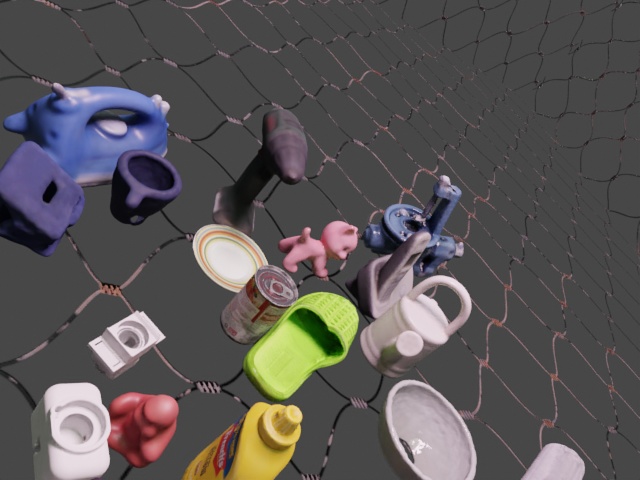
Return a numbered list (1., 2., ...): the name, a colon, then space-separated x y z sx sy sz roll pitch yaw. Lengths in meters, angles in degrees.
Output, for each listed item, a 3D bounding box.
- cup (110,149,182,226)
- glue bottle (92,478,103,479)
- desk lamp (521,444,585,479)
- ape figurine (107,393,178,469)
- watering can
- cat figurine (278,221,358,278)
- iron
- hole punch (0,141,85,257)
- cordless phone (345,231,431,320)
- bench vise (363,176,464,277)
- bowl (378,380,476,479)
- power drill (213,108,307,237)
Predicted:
1. cup: -0.255 -0.057 0.793 0.092 0.094 0.117 31 34 -17
2. glue bottle: -0.204 0.226 0.451 0.078 0.173 0.037 20 39 -30
3. desk lamp: 0.237 0.354 0.732 0.118 0.213 0.204 48 33 9
4. ape figurine: -0.179 0.189 0.594 0.076 0.092 0.077 10 45 -40
5. watering can: 0.159 0.137 0.916 0.101 0.193 0.173 33 34 -14
6. cat figurine: 0.009 0.004 0.981 0.128 0.117 0.067 10 45 -40
7. iron: -0.300 -0.168 0.830 0.118 0.141 0.259 52 34 14
8. hole punch: -0.342 -0.052 0.699 0.101 0.091 0.108 28 36 -22
9. cordless phone: 0.148 0.050 1.012 0.094 0.184 0.148 52 34 15
10. bench vise: 0.220 -0.035 1.153 0.208 0.219 0.121 9 45 -40
11. bowl: 0.141 0.294 0.827 0.168 0.074 0.167 28 36 -22
12. power drill: -0.090 -0.105 0.918 0.076 0.208 0.229 26 36 -24
